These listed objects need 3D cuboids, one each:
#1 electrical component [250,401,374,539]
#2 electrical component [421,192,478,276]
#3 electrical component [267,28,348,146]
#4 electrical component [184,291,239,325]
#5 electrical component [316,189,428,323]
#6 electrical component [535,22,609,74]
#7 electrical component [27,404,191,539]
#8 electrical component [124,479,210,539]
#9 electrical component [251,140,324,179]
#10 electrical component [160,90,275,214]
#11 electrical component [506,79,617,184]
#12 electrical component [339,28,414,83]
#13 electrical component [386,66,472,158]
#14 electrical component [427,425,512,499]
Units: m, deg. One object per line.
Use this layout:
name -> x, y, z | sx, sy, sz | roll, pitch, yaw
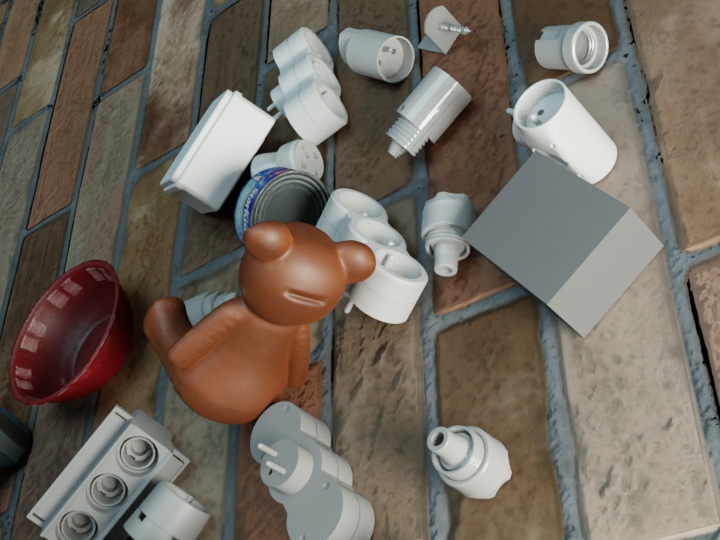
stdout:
electrical component -> -0.048, 0.148, 0.791 | 0.052, 0.074, 0.138 | -45, 40, 8
electrical component -> 0.069, -0.026, 0.833 | 0.043, 0.043, 0.062 | -16, 53, 35
electrical component -> -0.062, -0.172, 1.058 | 0.074, 0.052, 0.138 | -34, 44, 21
electrical component -> -0.132, 0.039, 0.979 | 0.078, 0.040, 0.040 | -21, 49, 32
electrical component -> 0.000, 0.000, 0.874 | 0.073, 0.052, 0.138 | -63, 34, 26
electrical component -> 0.167, -0.177, 0.855 | 0.046, 0.040, 0.040 | 17, 74, 54
electrical component -> -0.215, 0.183, 0.927 | 0.121, 0.079, 0.063 | -51, 10, 2
electrical component -> -0.154, 0.203, 0.869 | 0.047, 0.055, 0.055 | -54, 40, -8
electrical component -> -0.068, -0.095, 1.014 | 0.055, 0.045, 0.045 | -16, 52, 35
electrical component -> -0.142, -0.114, 1.061 | 0.108, 0.056, 0.109 | -59, 15, -8
electrical component -> 0.140, -0.105, 0.797 | 0.043, 0.077, 0.079 | -56, 39, -4
electrical component -> 0.010, -0.206, 1.021 | 0.081, 0.043, 0.043 | 27, 82, 50
electrical component -> 0.054, -0.130, 0.924 | 0.081, 0.043, 0.043 | -49, 40, 3
electrical component -> 0.068, 0.123, 0.709 | 0.043, 0.062, 0.043 | -24, 47, 29
